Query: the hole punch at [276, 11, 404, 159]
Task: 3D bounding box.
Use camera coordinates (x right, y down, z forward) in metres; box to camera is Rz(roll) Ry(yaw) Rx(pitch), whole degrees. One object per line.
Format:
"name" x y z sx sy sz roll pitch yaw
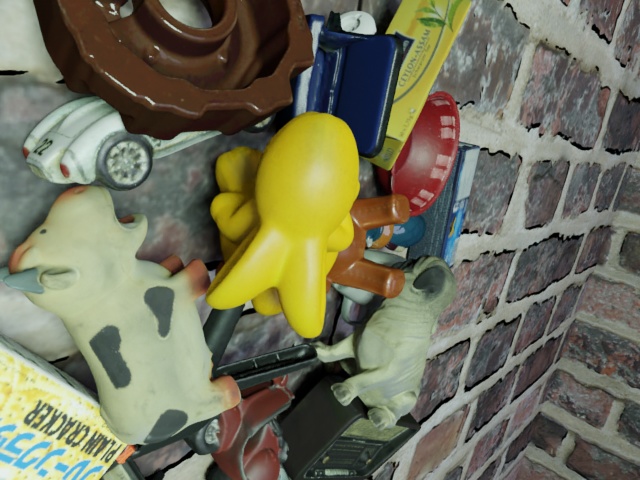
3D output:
"hole punch" -0.003 -0.136 0.477 0.092 0.116 0.142 -3 108 -33

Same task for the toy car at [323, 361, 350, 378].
"toy car" 0.076 0.189 0.817 0.202 0.053 0.089 12 105 -50

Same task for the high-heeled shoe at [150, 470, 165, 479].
"high-heeled shoe" -0.165 0.356 0.555 0.145 0.086 0.248 -54 130 -47

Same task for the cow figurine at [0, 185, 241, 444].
"cow figurine" -0.143 0.056 0.384 0.127 0.086 0.194 -24 109 -38

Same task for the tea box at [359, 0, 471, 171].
"tea box" 0.087 -0.171 0.570 0.169 0.068 0.098 -63 177 -9

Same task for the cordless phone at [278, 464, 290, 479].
"cordless phone" -0.032 0.347 0.747 0.146 0.089 0.184 -37 132 -34

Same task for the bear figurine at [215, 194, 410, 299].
"bear figurine" -0.005 -0.001 0.542 0.195 0.132 0.120 8 86 -59

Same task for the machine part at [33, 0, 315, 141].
"machine part" -0.088 -0.147 0.338 0.179 0.056 0.179 10 72 -35

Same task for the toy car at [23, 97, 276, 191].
"toy car" -0.110 -0.091 0.390 0.202 0.074 0.056 -33 130 -38

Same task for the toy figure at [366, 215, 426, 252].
"toy figure" 0.083 -0.016 0.704 0.154 0.064 0.058 2 146 -48

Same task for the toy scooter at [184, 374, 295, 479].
"toy scooter" -0.078 0.223 0.620 0.135 0.075 0.183 -39 132 -33

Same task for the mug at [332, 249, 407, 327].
"mug" 0.057 0.060 0.705 0.107 0.081 0.109 21 101 -45

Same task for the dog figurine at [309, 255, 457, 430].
"dog figurine" 0.110 0.123 0.653 0.190 0.121 0.172 -42 139 6

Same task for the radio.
"radio" 0.040 0.269 0.748 0.131 0.073 0.229 -46 142 6

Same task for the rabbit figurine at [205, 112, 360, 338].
"rabbit figurine" -0.028 -0.018 0.389 0.173 0.122 0.162 129 -20 -61

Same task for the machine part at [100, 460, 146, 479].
"machine part" -0.208 0.250 0.462 0.139 0.084 0.039 -34 174 -41

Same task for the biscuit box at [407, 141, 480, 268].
"biscuit box" 0.183 -0.048 0.811 0.059 0.063 0.202 -21 126 -46
